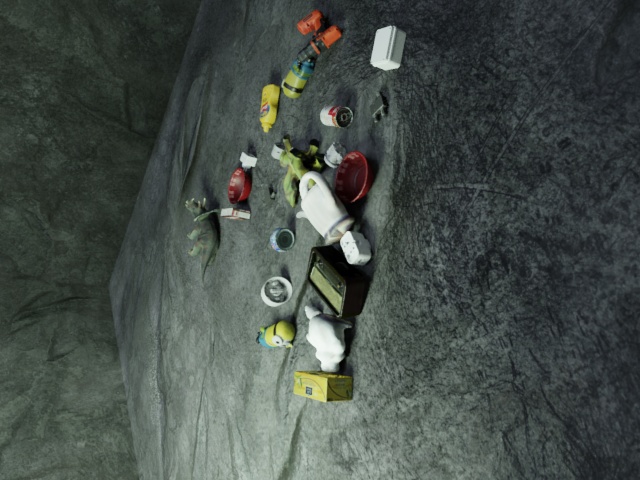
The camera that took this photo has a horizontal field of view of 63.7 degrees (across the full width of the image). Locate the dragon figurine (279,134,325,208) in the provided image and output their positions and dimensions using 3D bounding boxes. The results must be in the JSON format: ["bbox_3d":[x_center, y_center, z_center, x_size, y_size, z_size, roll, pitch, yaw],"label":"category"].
[{"bbox_3d":[-0.067,-0.218,1.827,0.237,0.122,0.419,109,149,-44],"label":"dragon figurine"}]

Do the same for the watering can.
[{"bbox_3d":[0.005,-0.081,1.615,0.226,0.105,0.341,55,161,14],"label":"watering can"}]

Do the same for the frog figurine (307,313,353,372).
[{"bbox_3d":[0.017,0.300,1.508,0.138,0.121,0.161,12,79,37],"label":"frog figurine"}]
